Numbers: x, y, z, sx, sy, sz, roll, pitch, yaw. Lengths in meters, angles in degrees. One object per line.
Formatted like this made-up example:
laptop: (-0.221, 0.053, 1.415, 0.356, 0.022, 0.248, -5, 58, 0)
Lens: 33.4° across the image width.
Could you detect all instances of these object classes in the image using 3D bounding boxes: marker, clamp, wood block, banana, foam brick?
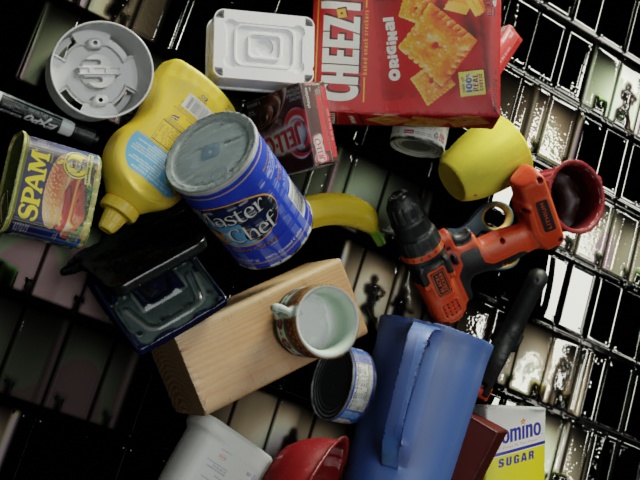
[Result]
marker: (-0.280, -0.123, 1.075, 0.121, 0.020, 0.020, 22, 75, -26)
clamp: (0.229, 0.110, 1.284, 0.039, 0.120, 0.171, 23, 73, 16)
wood block: (-0.066, 0.101, 1.131, 0.205, 0.090, 0.091, -24, 96, -28)
banana: (-0.007, -0.017, 1.204, 0.197, 0.037, 0.069, -7, 89, -29)
foam brick: (0.175, 0.244, 1.247, 0.078, 0.051, 0.053, -62, 156, 2)

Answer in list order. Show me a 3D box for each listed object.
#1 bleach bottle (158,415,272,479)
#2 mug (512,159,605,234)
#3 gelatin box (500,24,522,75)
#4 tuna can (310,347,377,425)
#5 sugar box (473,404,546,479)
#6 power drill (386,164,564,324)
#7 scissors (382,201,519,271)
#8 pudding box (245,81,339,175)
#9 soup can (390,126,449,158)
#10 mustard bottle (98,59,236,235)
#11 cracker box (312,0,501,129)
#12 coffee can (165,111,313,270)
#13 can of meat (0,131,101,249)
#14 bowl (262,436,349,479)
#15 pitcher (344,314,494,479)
bleach bottle: (-0.152, 0.306, 1.081, 0.102, 0.068, 0.250, 39, 71, -21)
mug: (0.306, -0.055, 1.352, 0.117, 0.082, 0.093, -30, 99, -28)
gelatin box: (0.195, -0.219, 1.303, 0.030, 0.089, 0.073, 43, 67, -20)
tuna can: (0.026, 0.160, 1.178, 0.033, 0.086, 0.086, 17, 78, -28)
sugar box: (0.226, 0.290, 1.298, 0.093, 0.048, 0.176, 6, 84, -27)
power drill: (0.181, -0.013, 1.249, 0.187, 0.057, 0.184, -28, 119, -4)
scissors: (0.168, -0.021, 1.312, 0.201, 0.016, 0.096, 21, 74, -26)
pudding box: (-0.031, -0.117, 1.156, 0.039, 0.114, 0.090, -10, 90, -33)
soup can: (0.125, -0.156, 1.271, 0.068, 0.069, 0.102, 19, 77, -26)
mustard bottle: (-0.171, -0.087, 1.108, 0.096, 0.058, 0.191, 42, 67, -30)
cracker box: (0.096, -0.214, 1.207, 0.213, 0.072, 0.164, 2, 83, 1)
coffee can: (-0.081, -0.049, 1.098, 0.102, 0.103, 0.140, -59, 141, -20)
can of meat: (-0.268, -0.047, 1.054, 0.083, 0.058, 0.102, 15, 79, -29)
bowl: (-0.029, 0.270, 1.125, 0.055, 0.162, 0.162, 24, 70, 16)
pitcher: (0.098, 0.209, 1.184, 0.149, 0.145, 0.243, 22, 78, -28)
